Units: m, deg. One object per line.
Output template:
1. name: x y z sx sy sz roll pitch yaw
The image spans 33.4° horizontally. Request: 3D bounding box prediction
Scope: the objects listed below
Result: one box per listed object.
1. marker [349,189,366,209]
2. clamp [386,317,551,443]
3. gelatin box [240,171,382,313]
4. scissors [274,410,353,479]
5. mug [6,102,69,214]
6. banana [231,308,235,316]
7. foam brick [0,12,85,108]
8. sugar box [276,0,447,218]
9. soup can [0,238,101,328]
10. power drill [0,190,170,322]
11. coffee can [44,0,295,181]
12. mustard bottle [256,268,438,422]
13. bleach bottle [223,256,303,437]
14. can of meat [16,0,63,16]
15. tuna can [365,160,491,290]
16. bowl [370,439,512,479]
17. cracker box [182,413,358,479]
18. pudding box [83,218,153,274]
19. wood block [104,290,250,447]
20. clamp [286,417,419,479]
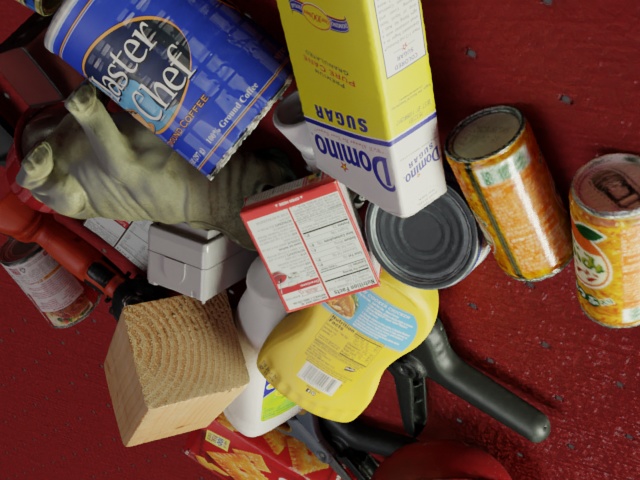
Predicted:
1. marker: 0.033 -0.042 0.774 0.020 0.020 0.121 36 150 0
2. clamp: 0.078 0.103 0.911 0.210 0.036 0.165 47 147 -15
3. gelatin box: -0.005 0.001 0.752 0.073 0.030 0.089 -18 114 15
4. scissors: 0.006 0.199 1.073 0.202 0.016 0.096 38 135 14
5. mug: -0.229 -0.081 0.924 0.082 0.093 0.117 -26 84 61
6. banana: -0.112 0.107 1.093 0.070 0.037 0.198 55 145 11
7. foam brick: -0.197 -0.145 0.803 0.053 0.078 0.051 -4 132 45
8. sugar box: 0.023 -0.103 0.643 0.093 0.048 0.176 35 148 42
9. soup can: -0.293 0.038 1.157 0.069 0.068 0.102 6 138 40
10. power drill: -0.229 0.023 1.036 0.187 0.057 0.184 39 171 -2
11. coffee can: -0.095 -0.123 0.708 0.140 0.102 0.103 39 149 -7
12. mustard bottle: 0.035 0.055 0.823 0.096 0.058 0.192 33 123 -5
13. bleach bottle: -0.040 0.079 0.933 0.068 0.102 0.251 51 156 26
14. can of meat: -0.215 -0.216 0.743 0.084 0.057 0.102 29 149 7
15. tuna can: 0.074 -0.010 0.729 0.086 0.033 0.086 11 114 25
16. bowl: 0.111 0.229 0.999 0.162 0.055 0.162 0 147 0
17. cracker box: -0.045 0.252 1.205 0.214 0.072 0.164 34 150 2
18. pudding box: -0.164 -0.017 0.984 0.090 0.039 0.114 38 152 -8
19. wood block: -0.136 0.120 0.967 0.206 0.090 0.090 129 127 -65
20. clamp: 0.028 0.213 1.106 0.172 0.039 0.120 27 133 24
